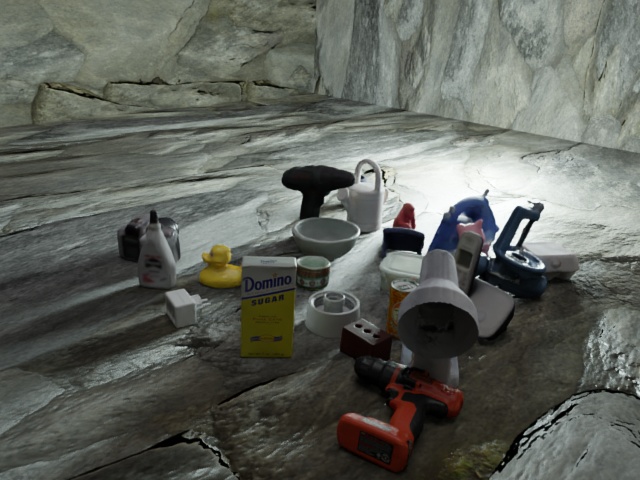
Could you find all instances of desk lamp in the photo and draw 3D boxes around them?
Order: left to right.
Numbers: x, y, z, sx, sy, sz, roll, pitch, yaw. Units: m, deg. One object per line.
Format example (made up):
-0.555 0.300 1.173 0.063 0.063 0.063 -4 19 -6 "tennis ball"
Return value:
0.182 0.136 0.926 0.118 0.214 0.203 6 23 7 "desk lamp"

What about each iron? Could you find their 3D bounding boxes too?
0.365 -0.046 1.480 0.259 0.141 0.118 -19 31 -42 "iron"

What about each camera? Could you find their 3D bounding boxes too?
-0.385 -0.013 1.356 0.142 0.101 0.137 12 24 20 "camera"

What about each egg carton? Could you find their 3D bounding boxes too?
0.531 0.051 1.363 0.150 0.069 0.107 -1 23 -11 "egg carton"

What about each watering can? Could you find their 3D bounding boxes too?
0.123 -0.125 1.570 0.100 0.194 0.173 14 25 26 "watering can"

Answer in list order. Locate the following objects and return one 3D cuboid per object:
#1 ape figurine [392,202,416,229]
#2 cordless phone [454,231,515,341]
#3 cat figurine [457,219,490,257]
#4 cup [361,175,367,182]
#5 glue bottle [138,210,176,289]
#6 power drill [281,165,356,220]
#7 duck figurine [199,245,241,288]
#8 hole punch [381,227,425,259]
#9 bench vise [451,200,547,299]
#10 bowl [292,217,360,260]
0.236 -0.056 1.554 0.075 0.092 0.078 22 29 38 "ape figurine"
0.305 0.086 1.099 0.094 0.185 0.147 -16 29 -38 "cordless phone"
0.373 0.010 1.378 0.067 0.118 0.127 -2 23 -12 "cat figurine"
0.097 -0.145 1.744 0.092 0.095 0.117 0 23 -8 "cup"
-0.342 0.018 1.192 0.078 0.173 0.037 3 23 1 "glue bottle"
-0.005 -0.095 1.463 0.228 0.208 0.076 21 29 36 "power drill"
-0.210 0.053 1.241 0.104 0.086 0.077 4 23 2 "duck figurine"
0.204 -0.001 1.417 0.108 0.091 0.101 7 23 10 "hole punch"
0.393 0.024 1.215 0.208 0.220 0.121 -3 23 -15 "bench vise"
0.013 0.005 1.399 0.167 0.075 0.167 3 23 -1 "bowl"
